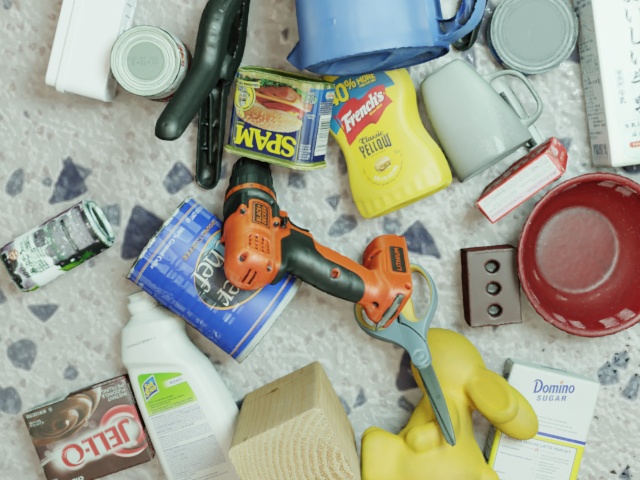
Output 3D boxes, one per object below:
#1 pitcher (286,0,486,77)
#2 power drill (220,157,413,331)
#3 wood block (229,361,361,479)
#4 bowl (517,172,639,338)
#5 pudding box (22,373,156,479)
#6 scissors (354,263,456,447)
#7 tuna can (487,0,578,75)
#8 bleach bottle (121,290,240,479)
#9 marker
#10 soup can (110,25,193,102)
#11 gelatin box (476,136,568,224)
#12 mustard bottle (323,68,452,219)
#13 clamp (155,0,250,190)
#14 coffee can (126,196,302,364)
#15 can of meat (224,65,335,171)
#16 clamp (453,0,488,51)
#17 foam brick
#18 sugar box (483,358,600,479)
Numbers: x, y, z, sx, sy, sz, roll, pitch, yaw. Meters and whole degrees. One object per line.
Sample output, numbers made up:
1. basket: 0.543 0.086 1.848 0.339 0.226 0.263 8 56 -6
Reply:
1. pitcher: 0.043 -0.270 0.930 0.149 0.145 0.243 -8 91 -16
2. power drill: -0.007 0.001 1.031 0.187 0.184 0.057 20 126 -17
3. wood block: -0.021 0.189 1.006 0.091 0.206 0.090 -26 95 2
4. bowl: 0.264 0.013 1.057 0.162 0.055 0.162 -1 96 -8
5. pudding box: -0.234 0.197 1.092 0.113 0.039 0.090 -19 95 2
6. scissors: 0.080 0.113 1.038 0.096 0.016 0.201 -13 54 19
7. tuna can: 0.209 -0.206 1.056 0.086 0.034 0.086 0 95 0
8. bleach bottle: -0.129 0.166 1.075 0.103 0.068 0.251 -20 93 14
9. marker: 0.207 -0.111 1.071 0.020 0.020 0.121 -33 94 3
10. soup can: -0.160 -0.169 1.028 0.068 0.102 0.068 0 95 0
11. gelatin box: 0.198 -0.060 1.037 0.089 0.073 0.030 -38 93 23
12. mustard bottle: 0.051 -0.124 1.043 0.096 0.058 0.191 -24 85 27
13. clamp: -0.102 -0.158 1.032 0.036 0.164 0.210 12 72 10
14. coffee can: -0.103 0.039 1.045 0.140 0.103 0.103 37 94 -3
15. can of meat: -0.038 -0.120 1.034 0.102 0.057 0.084 16 106 26
16. clamp: 0.159 -0.270 1.034 0.039 0.120 0.171 33 78 31
17. foam brick: 0.170 0.046 1.069 0.053 0.051 0.078 -5 95 1
18. sugar box: 0.217 0.216 1.088 0.093 0.048 0.176 14 91 0
